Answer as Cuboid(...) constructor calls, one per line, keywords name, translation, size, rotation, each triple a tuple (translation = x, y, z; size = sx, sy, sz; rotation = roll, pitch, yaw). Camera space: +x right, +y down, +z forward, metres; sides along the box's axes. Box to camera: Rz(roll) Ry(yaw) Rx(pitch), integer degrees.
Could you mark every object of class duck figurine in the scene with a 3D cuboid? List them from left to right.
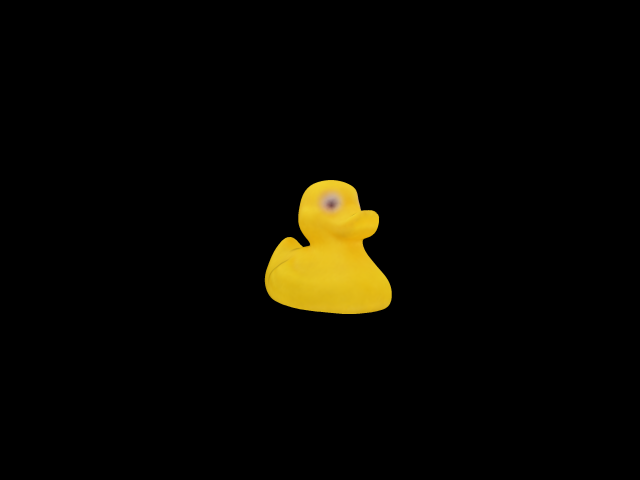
Cuboid(name="duck figurine", translation=(0.004, 0.001, 0.400), size=(0.078, 0.086, 0.104), rotation=(-4, 6, -39))
